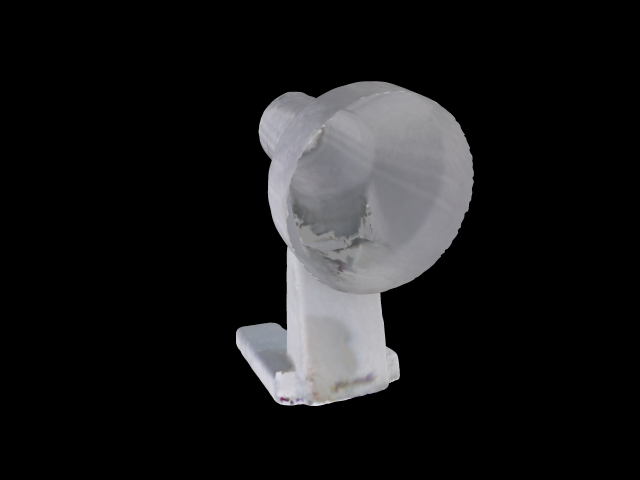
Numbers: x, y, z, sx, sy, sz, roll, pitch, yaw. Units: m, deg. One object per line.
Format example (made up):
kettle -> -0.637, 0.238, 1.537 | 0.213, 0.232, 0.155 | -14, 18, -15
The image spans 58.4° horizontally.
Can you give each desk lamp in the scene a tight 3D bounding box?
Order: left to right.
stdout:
desk lamp -> 0.004, 0.001, 0.400 | 0.118, 0.213, 0.202 | -4, 10, -23
